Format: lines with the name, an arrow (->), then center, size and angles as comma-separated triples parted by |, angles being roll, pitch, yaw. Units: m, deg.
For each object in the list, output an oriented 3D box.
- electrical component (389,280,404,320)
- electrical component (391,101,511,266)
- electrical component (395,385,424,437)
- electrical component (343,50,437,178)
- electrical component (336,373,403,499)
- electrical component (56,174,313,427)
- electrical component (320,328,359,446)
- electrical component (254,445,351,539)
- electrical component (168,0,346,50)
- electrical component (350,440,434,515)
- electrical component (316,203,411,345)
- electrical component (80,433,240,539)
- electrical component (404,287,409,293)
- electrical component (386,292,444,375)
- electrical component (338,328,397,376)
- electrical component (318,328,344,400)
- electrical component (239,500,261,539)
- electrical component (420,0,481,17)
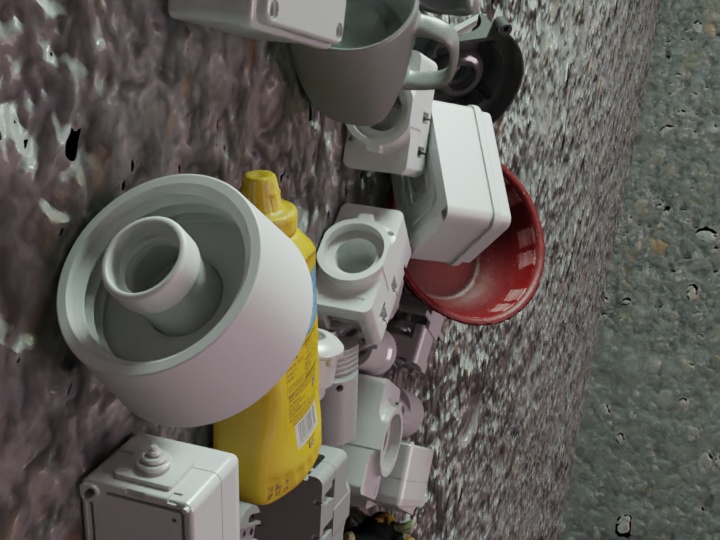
electrical component -> 0.014, 0.005, 0.848 | 0.043, 0.043, 0.062 | 57, 44, -63
electrical component -> 0.069, -0.068, 0.848 | 0.078, 0.057, 0.113 | 133, -44, -52
electrical component -> 0.025, 0.121, 0.935 | 0.081, 0.043, 0.043 | 36, 64, -69
electrical component -> 0.022, -0.117, 0.801 | 0.056, 0.050, 0.089 | -4, 102, -72
electrical component -> -0.001, 0.129, 0.841 | 0.050, 0.056, 0.089 | 49, 53, -66
electrical component -> -0.082, 0.008, 0.475 | 0.060, 0.108, 0.108 | 55, 46, -56
electrical component -> -0.023, 0.081, 0.774 | 0.043, 0.043, 0.081 | -42, 137, -62
electrical component -> -0.040, 0.170, 0.754 | 0.056, 0.050, 0.089 | -36, 132, -65
electrical component -> -0.047, -0.176, 0.560 | 0.109, 0.056, 0.108 | -15, 113, -70
electrical component -> 0.022, 0.174, 0.922 | 0.096, 0.062, 0.061 | 36, 64, -69
electrical component -> 0.000, 0.000, 0.792 | 0.055, 0.050, 0.089 | 73, 32, -55
electrical component -> -0.098, 0.126, 0.546 | 0.061, 0.062, 0.096 | -44, 139, -61
electrical component -> 0.074, -0.003, 1.006 | 0.080, 0.051, 0.080 | 9, 90, -71
electrical component -> 0.045, 0.058, 0.966 | 0.081, 0.042, 0.063 | 54, 50, -64
electrical component -> 0.003, 0.062, 0.849 | 0.046, 0.040, 0.040 | 25, 75, -66
electrical component -> -0.039, 0.071, 0.725 | 0.048, 0.048, 0.062 | -32, 135, -66
electrical component -> -0.085, 0.147, 0.617 | 0.040, 0.046, 0.040 | 9, 90, -71
electrical component -> 0.069, -0.248, 0.871 | 0.095, 0.054, 0.059 | 45, 56, -68
